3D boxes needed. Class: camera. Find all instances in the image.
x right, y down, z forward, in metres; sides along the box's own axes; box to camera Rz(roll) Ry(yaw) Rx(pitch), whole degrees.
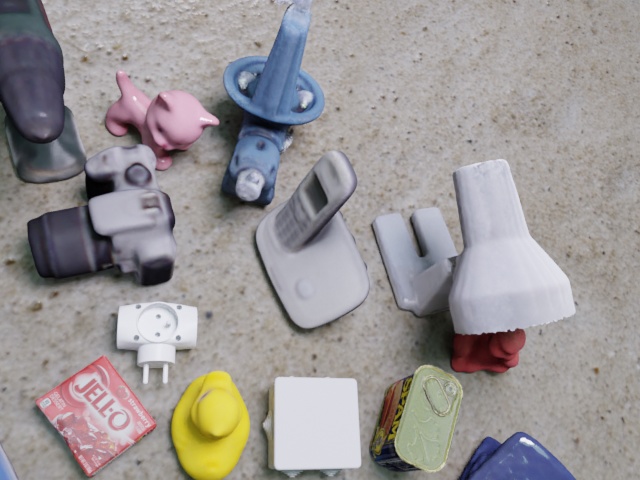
[{"bbox_3d":[-0.226,-0.023,0.591,0.137,0.100,0.143,-13,71,-22],"label":"camera"}]

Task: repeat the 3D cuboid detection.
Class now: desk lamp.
[{"bbox_3d":[0.159,0.020,0.630,0.118,0.213,0.203,-10,70,-21],"label":"desk lamp"}]

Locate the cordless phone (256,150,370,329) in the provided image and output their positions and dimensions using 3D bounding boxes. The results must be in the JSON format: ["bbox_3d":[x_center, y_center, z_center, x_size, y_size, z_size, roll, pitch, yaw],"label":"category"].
[{"bbox_3d":[0.006,0.002,0.605,0.094,0.185,0.147,-22,74,-25],"label":"cordless phone"}]

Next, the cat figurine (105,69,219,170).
[{"bbox_3d":[-0.181,-0.144,0.650,0.128,0.117,0.067,37,61,1],"label":"cat figurine"}]

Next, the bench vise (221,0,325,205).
[{"bbox_3d":[-0.043,-0.149,0.638,0.122,0.219,0.207,-1,67,-18],"label":"bench vise"}]

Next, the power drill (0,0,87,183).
[{"bbox_3d":[-0.284,-0.147,0.567,0.076,0.208,0.229,-17,73,-23],"label":"power drill"}]

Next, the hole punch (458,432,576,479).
[{"bbox_3d":[0.207,0.272,0.602,0.108,0.091,0.101,45,62,6],"label":"hole punch"}]

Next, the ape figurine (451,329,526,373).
[{"bbox_3d":[0.203,0.121,0.668,0.078,0.092,0.076,37,61,1],"label":"ape figurine"}]

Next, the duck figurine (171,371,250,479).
[{"bbox_3d":[-0.101,0.176,0.550,0.078,0.086,0.104,6,65,-15],"label":"duck figurine"}]

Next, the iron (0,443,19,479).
[{"bbox_3d":[-0.331,0.172,0.446,0.119,0.141,0.258,-28,78,-26],"label":"iron"}]
